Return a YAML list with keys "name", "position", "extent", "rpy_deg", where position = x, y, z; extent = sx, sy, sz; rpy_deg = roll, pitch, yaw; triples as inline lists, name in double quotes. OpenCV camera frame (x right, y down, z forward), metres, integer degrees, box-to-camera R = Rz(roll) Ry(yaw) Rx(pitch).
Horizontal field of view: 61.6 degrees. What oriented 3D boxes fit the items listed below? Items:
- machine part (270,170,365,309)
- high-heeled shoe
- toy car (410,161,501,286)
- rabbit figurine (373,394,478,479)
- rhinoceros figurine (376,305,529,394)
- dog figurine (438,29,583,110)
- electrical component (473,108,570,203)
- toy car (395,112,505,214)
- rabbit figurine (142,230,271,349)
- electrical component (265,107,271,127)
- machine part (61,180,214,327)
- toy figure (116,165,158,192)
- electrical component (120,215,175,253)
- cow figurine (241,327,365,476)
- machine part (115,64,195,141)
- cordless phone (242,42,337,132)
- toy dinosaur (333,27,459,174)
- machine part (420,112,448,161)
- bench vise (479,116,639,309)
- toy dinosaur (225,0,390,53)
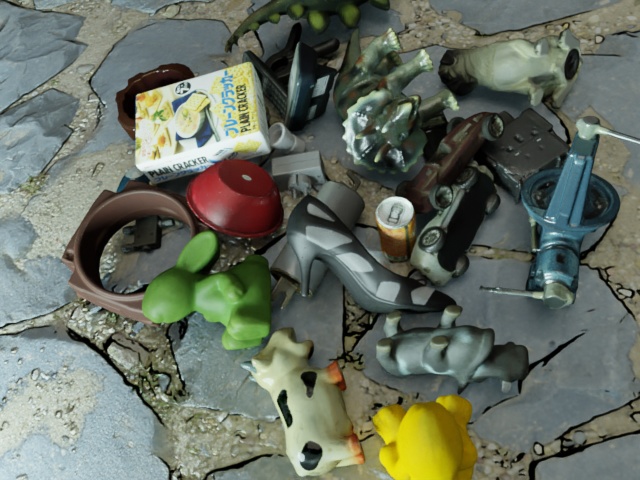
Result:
- name: "machine part"
  position: [-0.002, -0.002, 0.817]
  extent: [0.079, 0.079, 0.243]
  rpy_deg: [22, 67, 23]
- name: "high-heeled shoe"
  position: [0.073, 0.022, 0.748]
  extent: [0.249, 0.086, 0.145]
  rpy_deg: [9, 75, -11]
- name: "toy car"
  position: [0.200, -0.027, 0.783]
  extent: [0.056, 0.073, 0.202]
  rpy_deg: [-3, 50, 57]
- name: "rabbit figurine"
  position: [0.116, 0.242, 0.597]
  extent: [0.122, 0.173, 0.162]
  rpy_deg: [0, 57, 8]
- name: "rhinoceros figurine"
  position: [0.162, 0.146, 0.679]
  extent: [0.191, 0.112, 0.073]
  rpy_deg: [-3, 32, 26]
- name: "dog figurine"
  position: [0.318, -0.294, 0.908]
  extent: [0.172, 0.121, 0.191]
  rpy_deg: [-7, 21, -38]
- name: "electrical component"
  position: [0.307, -0.139, 0.834]
  extent: [0.115, 0.058, 0.134]
  rpy_deg: [-33, 60, -9]
- name: "toy car"
  position: [0.189, -0.121, 0.789]
  extent: [0.202, 0.053, 0.089]
  rpy_deg: [-51, 26, -12]
- name: "rabbit figurine"
  position: [-0.155, 0.068, 0.742]
  extent: [0.170, 0.121, 0.159]
  rpy_deg: [4, 75, -13]
- name: "electrical component"
  position: [-0.133, -0.217, 0.985]
  extent: [0.078, 0.045, 0.102]
  rpy_deg: [-43, 61, -14]
- name: "machine part"
  position: [-0.277, 0.018, 0.842]
  extent: [0.201, 0.087, 0.201]
  rpy_deg: [19, 66, 10]
- name: "toy figure"
  position: [-0.300, -0.129, 0.969]
  extent: [0.064, 0.057, 0.154]
  rpy_deg: [33, 69, 3]
- name: "electrical component"
  position: [-0.294, -0.009, 0.919]
  extent: [0.094, 0.021, 0.063]
  rpy_deg: [-11, 60, 6]
- name: "cow figurine"
  position: [-0.026, 0.206, 0.704]
  extent: [0.127, 0.085, 0.195]
  rpy_deg: [-16, 59, -4]
- name: "machine part"
  position: [-0.310, -0.265, 1.048]
  extent: [0.179, 0.056, 0.179]
  rpy_deg: [-5, 59, 9]
- name: "cordless phone"
  position: [-0.069, -0.297, 0.947]
  extent: [0.089, 0.146, 0.184]
  rpy_deg: [-35, 73, -28]
- name: "toy dinosaur"
  position: [0.087, -0.242, 0.904]
  extent: [0.192, 0.131, 0.405]
  rpy_deg: [-36, 37, 2]
- name: "machine part"
  position: [0.191, -0.155, 0.882]
  extent: [0.084, 0.039, 0.139]
  rpy_deg: [-13, 57, -3]
- name: "bench vise"
  position: [0.312, -0.037, 0.682]
  extent: [0.129, 0.240, 0.223]
  rpy_deg: [21, 52, 26]
- name: "toy dinosaur"
  position: [0.011, -0.486, 1.050]
  extent: [0.471, 0.104, 0.199]
  rpy_deg: [-28, 49, -5]
